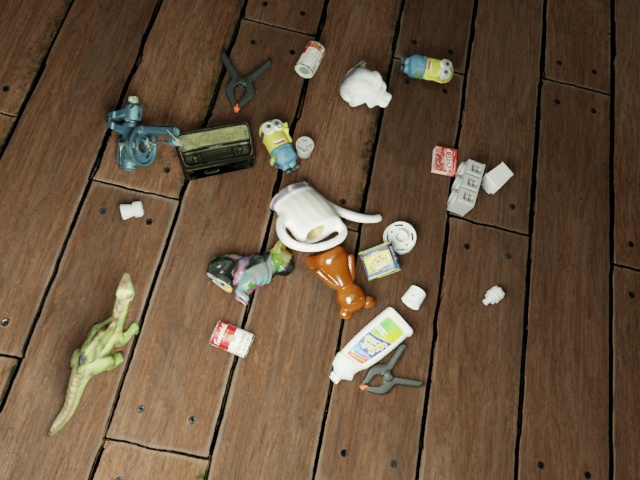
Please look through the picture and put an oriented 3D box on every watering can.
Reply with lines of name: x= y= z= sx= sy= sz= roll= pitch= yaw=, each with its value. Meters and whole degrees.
watering can: x=0.005 y=-0.075 z=1.488 sx=0.351 sy=0.101 sz=0.227 roll=-20 pitch=60 yaw=-38

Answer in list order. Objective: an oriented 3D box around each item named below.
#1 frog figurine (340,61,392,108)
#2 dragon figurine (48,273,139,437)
frog figurine: x=0.146 y=-0.476 z=1.646 sx=0.136 sy=0.124 sz=0.159 roll=-43 pitch=91 yaw=15
dragon figurine: x=-0.548 y=0.275 z=1.230 sx=0.122 sy=0.239 sz=0.417 roll=24 pitch=68 yaw=-5
